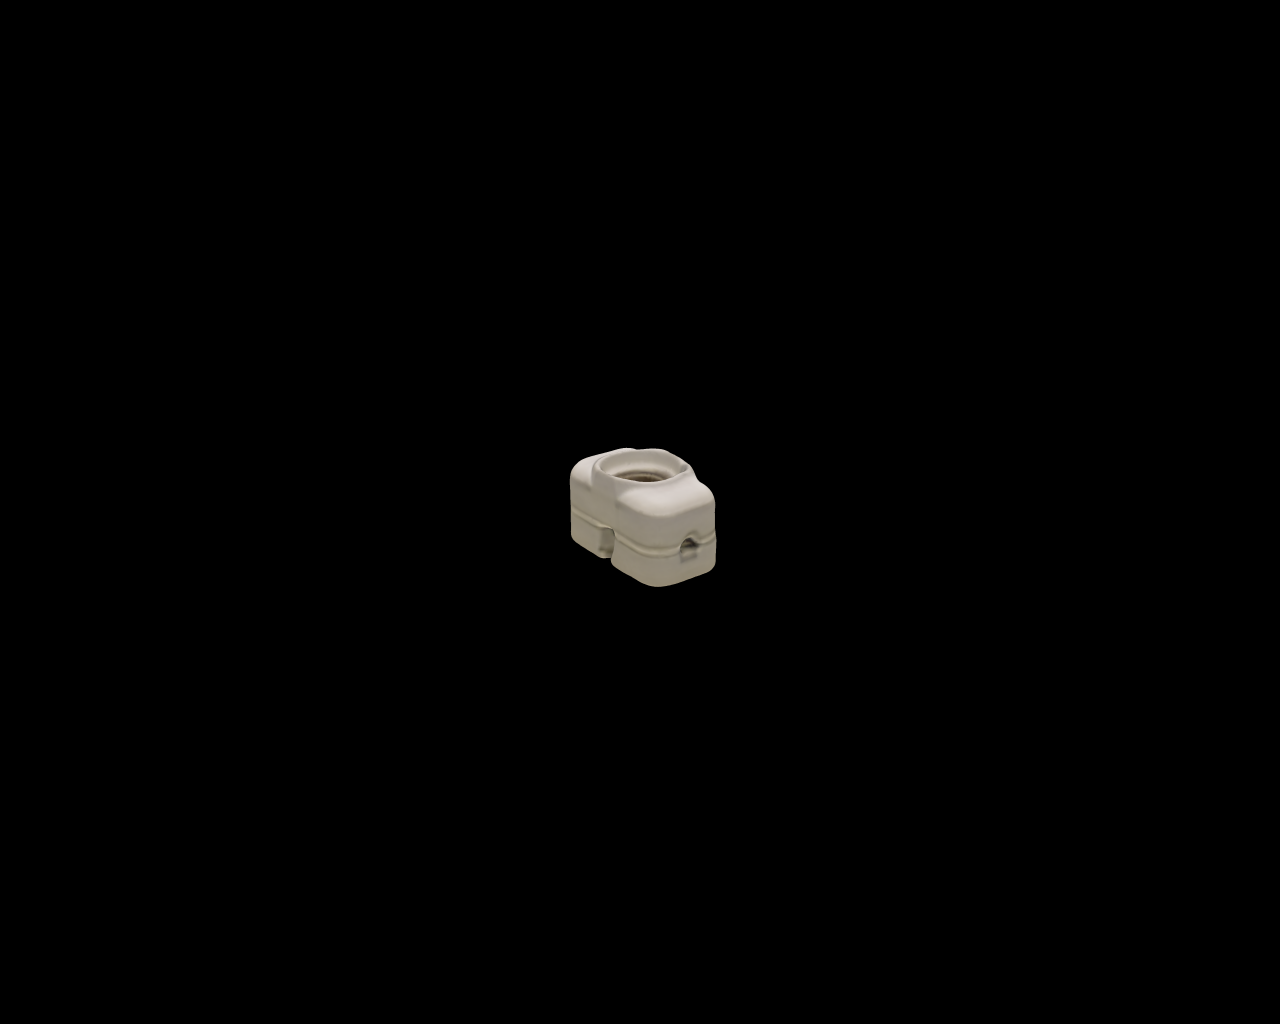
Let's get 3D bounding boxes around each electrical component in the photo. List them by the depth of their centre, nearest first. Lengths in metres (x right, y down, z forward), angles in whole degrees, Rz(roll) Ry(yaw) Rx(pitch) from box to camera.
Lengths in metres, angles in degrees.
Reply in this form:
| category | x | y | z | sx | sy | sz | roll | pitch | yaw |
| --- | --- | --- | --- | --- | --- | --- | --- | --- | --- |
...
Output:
| category | x | y | z | sx | sy | sz | roll | pitch | yaw |
| --- | --- | --- | --- | --- | --- | --- | --- | --- | --- |
| electrical component | 0.001 | -0.003 | 0.650 | 0.054 | 0.059 | 0.095 | -17 | 29 | -32 |
